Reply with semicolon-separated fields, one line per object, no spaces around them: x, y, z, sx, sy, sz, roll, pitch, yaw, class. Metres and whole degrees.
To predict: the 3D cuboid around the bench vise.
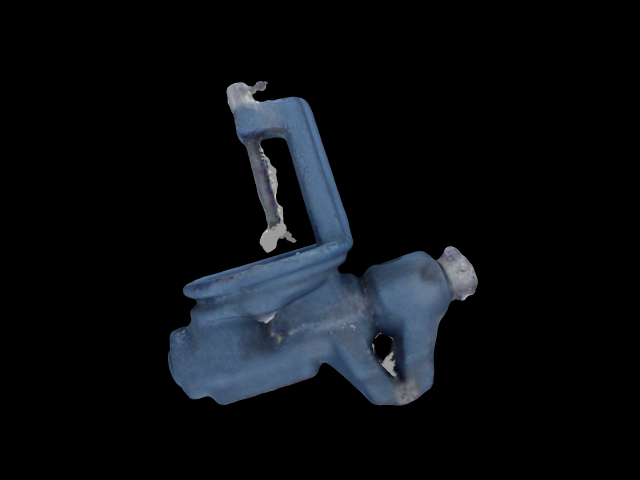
-0.001;0.001;0.411;0.208;0.220;0.121;0;0;-22;bench vise
